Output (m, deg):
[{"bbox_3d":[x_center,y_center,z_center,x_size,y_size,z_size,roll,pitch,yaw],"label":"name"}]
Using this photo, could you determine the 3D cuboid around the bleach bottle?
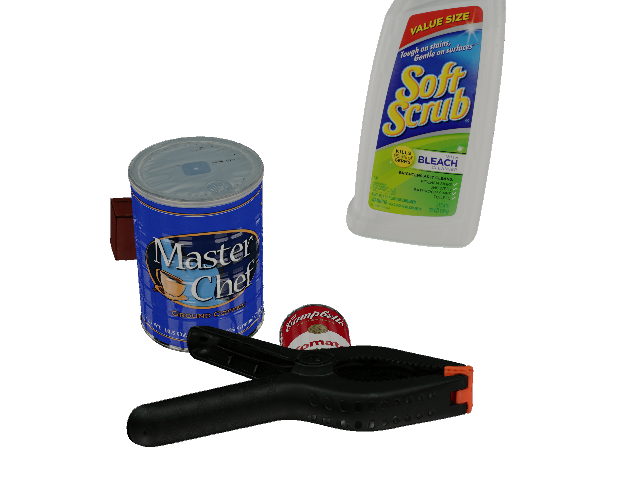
[{"bbox_3d":[0.076,-0.122,0.751,0.102,0.251,0.068,8,26,11],"label":"bleach bottle"}]

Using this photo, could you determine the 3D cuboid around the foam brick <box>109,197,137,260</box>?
[{"bbox_3d":[-0.182,-0.014,1.131,0.078,0.051,0.053,-3,24,-16],"label":"foam brick"}]

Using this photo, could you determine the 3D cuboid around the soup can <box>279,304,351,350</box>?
[{"bbox_3d":[-0.002,0.111,0.987,0.068,0.068,0.102,0,23,-5],"label":"soup can"}]

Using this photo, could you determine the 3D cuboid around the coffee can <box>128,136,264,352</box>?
[{"bbox_3d":[-0.096,0.003,0.844,0.103,0.140,0.103,1,32,-1],"label":"coffee can"}]

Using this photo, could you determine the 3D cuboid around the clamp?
[{"bbox_3d":[-0.009,0.089,0.693,0.210,0.036,0.164,-1,15,0],"label":"clamp"}]
